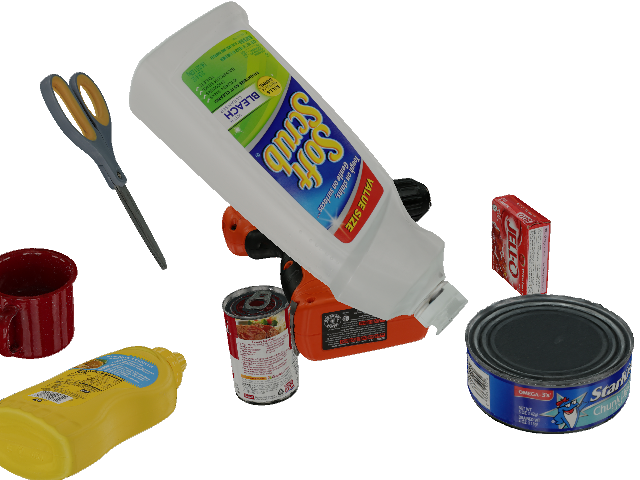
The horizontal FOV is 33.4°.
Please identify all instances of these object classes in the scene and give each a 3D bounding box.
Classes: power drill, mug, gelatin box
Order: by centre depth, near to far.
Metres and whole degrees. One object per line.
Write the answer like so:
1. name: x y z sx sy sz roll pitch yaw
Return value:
1. power drill: 0.024 0.013 0.864 0.184 0.057 0.188 -11 33 -10
2. mug: -0.295 0.072 1.076 0.093 0.081 0.117 9 32 6
3. gelatin box: 0.210 0.006 1.125 0.030 0.089 0.073 -14 30 -16

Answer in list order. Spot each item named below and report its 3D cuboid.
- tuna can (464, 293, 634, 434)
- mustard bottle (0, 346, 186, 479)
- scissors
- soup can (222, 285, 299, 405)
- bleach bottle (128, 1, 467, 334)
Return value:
1. tuna can: 0.119 0.064 0.560 0.086 0.034 0.086 -4 27 2
2. mustard bottle: -0.173 0.128 0.860 0.096 0.058 0.191 6 17 30
3. scissors: -0.190 -0.074 0.988 0.016 0.201 0.096 -23 28 19
4. soup can: -0.059 0.105 1.072 0.068 0.102 0.068 -5 24 2
5. bleach bottle: -0.004 -0.040 0.685 0.102 0.251 0.068 -41 -13 -31
